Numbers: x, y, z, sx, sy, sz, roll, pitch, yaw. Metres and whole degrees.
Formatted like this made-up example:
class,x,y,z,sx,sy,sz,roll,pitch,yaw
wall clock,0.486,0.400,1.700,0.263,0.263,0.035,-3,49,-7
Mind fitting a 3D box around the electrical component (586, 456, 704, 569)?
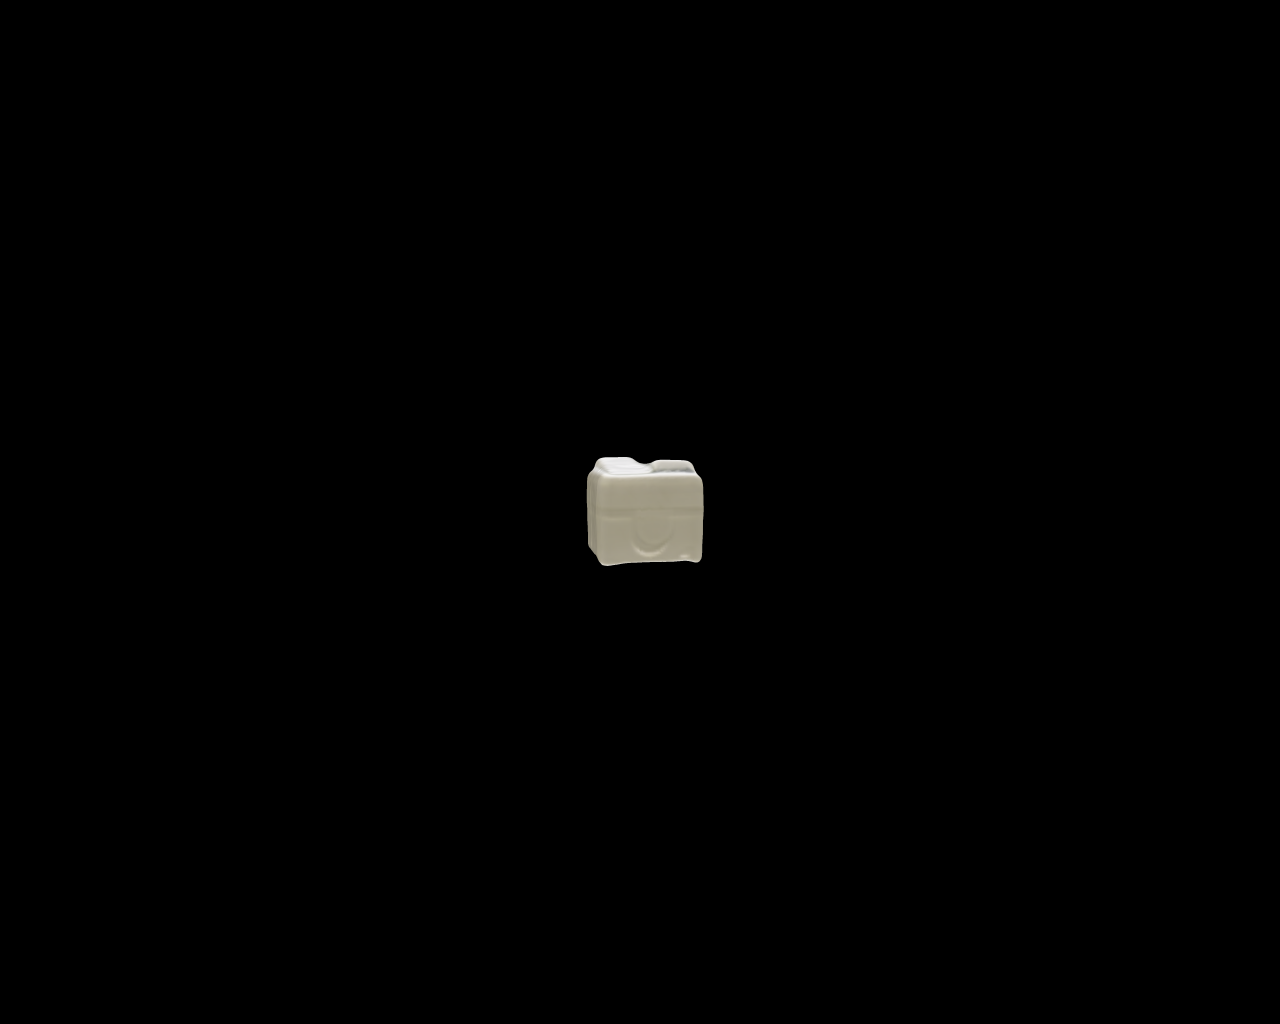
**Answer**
class,x,y,z,sx,sy,sz,roll,pitch,yaw
electrical component,0.001,-0.003,0.650,0.062,0.061,0.096,-1,5,-7
